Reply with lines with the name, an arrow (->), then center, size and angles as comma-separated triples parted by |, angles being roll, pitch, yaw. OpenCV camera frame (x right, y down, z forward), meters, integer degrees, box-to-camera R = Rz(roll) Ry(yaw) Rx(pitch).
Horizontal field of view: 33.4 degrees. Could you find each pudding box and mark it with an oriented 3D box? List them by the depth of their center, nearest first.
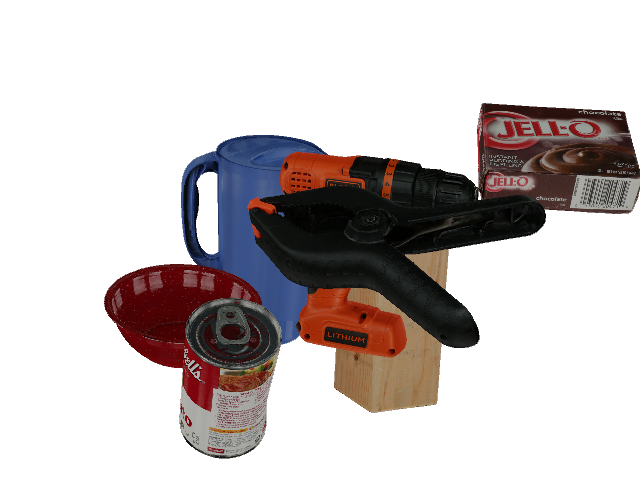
pudding box -> 0.175, -0.062, 0.796 | 0.113, 0.039, 0.090 | 5, 40, 2

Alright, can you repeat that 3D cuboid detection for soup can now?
soup can -> -0.067, 0.101, 0.777 | 0.068, 0.102, 0.068 | 6, 40, -5

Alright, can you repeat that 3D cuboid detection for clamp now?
clamp -> 0.032, 0.009, 0.599 | 0.172, 0.039, 0.120 | 3, 32, 21

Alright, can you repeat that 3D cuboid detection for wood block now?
wood block -> 0.077, 0.075, 1.187 | 0.090, 0.206, 0.091 | -3, 13, -28

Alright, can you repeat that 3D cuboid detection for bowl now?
bowl -> -0.142, 0.085, 1.105 | 0.162, 0.055, 0.162 | 5, 27, -3

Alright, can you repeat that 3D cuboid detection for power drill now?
power drill -> 0.050, 0.012, 1.002 | 0.185, 0.188, 0.057 | 9, 20, 17

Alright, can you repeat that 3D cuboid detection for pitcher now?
pitcher -> -0.075, 0.001, 1.292 | 0.149, 0.243, 0.144 | 18, 25, 28
